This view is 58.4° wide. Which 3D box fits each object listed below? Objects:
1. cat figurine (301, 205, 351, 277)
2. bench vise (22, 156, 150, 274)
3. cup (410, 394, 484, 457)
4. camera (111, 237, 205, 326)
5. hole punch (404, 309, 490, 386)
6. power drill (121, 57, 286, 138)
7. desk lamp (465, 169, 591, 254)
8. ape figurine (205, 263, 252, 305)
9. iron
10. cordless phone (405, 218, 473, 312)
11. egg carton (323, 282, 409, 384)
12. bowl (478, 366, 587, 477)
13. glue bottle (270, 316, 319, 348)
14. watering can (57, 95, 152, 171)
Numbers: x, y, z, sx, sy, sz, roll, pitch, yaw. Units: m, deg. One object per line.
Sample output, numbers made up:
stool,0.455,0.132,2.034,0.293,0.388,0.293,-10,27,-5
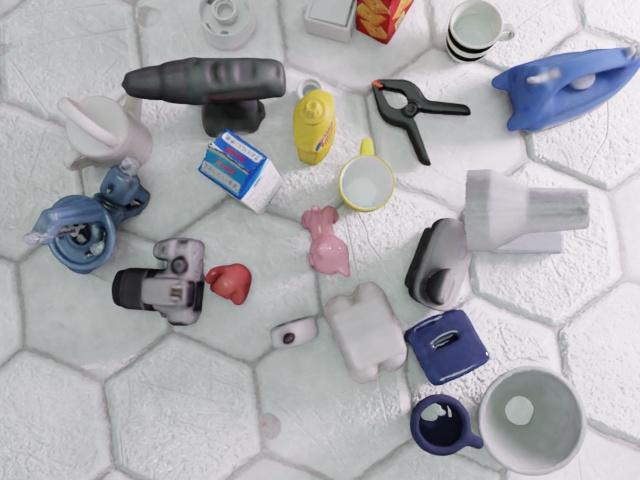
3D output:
cat figurine,0.008,0.003,0.917,0.067,0.118,0.128,-16,85,1
bench vise,-0.365,-0.047,0.881,0.121,0.220,0.207,17,87,3
cup,0.195,0.288,0.902,0.117,0.095,0.092,24,87,4
camera,-0.263,0.065,0.929,0.136,0.101,0.143,3,86,2
hole punch,0.199,0.169,0.912,0.108,0.091,0.101,-26,85,0
power drill,-0.163,-0.224,0.893,0.229,0.208,0.076,-8,85,1
desk lamp,0.299,-0.039,0.862,0.203,0.213,0.118,1,86,2
ape figurine,-0.149,0.072,0.930,0.076,0.092,0.078,-32,85,0
iron,0.418,-0.266,0.911,0.258,0.141,0.119,-19,85,1
cordless phone,0.195,0.036,0.875,0.094,0.185,0.148,17,87,3
egg carton,0.077,0.149,0.928,0.107,0.069,0.150,-24,85,0
bowl,0.326,0.280,0.908,0.167,0.075,0.167,0,86,2
glue bottle,-0.043,0.146,0.880,0.078,0.173,0.037,-15,85,1
watering can,-0.341,-0.182,0.903,0.101,0.194,0.173,22,87,4
